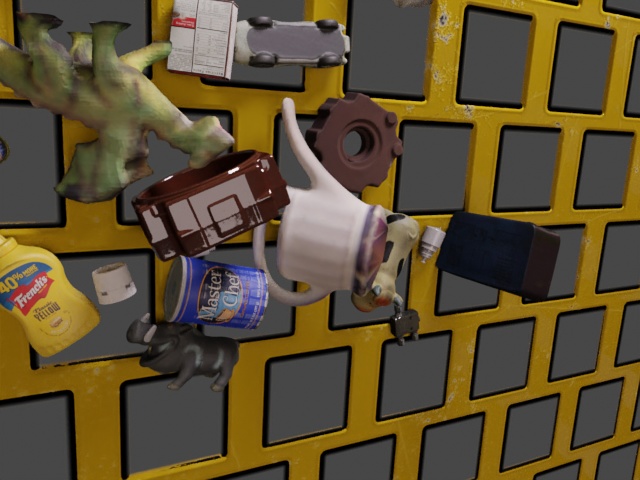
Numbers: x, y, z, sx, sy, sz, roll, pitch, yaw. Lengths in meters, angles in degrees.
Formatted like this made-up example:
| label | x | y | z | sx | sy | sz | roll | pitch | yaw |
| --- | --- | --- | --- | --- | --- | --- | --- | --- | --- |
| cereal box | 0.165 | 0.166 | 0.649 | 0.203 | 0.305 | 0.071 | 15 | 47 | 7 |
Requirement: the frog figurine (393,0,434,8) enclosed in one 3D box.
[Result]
| label | x | y | z | sx | sy | sz | roll | pitch | yaw |
| --- | --- | --- | --- | --- | --- | --- | --- | --- | --- |
| frog figurine | 0.134 | -0.462 | 0.868 | 0.159 | 0.125 | 0.135 | -1 | 115 | 12 |

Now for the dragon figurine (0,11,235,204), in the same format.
| label | x | y | z | sx | sy | sz | roll | pitch | yaw |
| --- | --- | --- | --- | --- | --- | --- | --- | --- | --- |
| dragon figurine | -0.322 | -0.166 | 0.692 | 0.410 | 0.123 | 0.240 | 0 | 102 | -7 |

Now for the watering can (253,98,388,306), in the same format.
| label | x | y | z | sx | sy | sz | roll | pitch | yaw |
| --- | --- | --- | --- | --- | --- | --- | --- | --- | --- |
| watering can | 0.003 | -0.042 | 0.842 | 0.225 | 0.105 | 0.343 | 12 | 107 | 10 |
